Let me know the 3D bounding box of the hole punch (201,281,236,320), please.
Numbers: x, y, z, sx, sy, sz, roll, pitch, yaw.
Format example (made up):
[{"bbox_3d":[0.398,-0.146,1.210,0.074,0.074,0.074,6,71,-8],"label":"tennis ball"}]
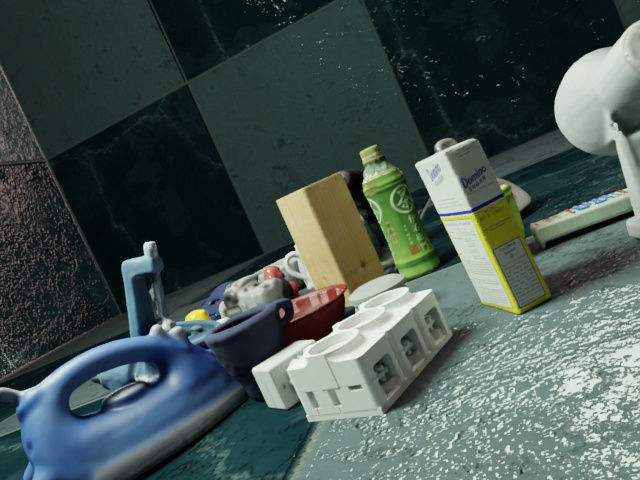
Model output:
[{"bbox_3d":[-0.212,0.148,1.238,0.108,0.091,0.101,-20,6,43],"label":"hole punch"}]

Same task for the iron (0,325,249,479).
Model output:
[{"bbox_3d":[-0.207,0.169,0.630,0.259,0.141,0.118,-27,5,-33],"label":"iron"}]

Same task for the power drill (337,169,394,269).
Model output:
[{"bbox_3d":[0.098,-0.047,1.142,0.075,0.208,0.230,-23,5,12],"label":"power drill"}]

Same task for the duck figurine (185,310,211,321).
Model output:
[{"bbox_3d":[-0.205,0.165,1.028,0.104,0.086,0.078,-23,5,17],"label":"duck figurine"}]

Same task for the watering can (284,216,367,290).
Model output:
[{"bbox_3d":[0.009,0.004,1.099,0.173,0.194,0.100,-27,6,-36],"label":"watering can"}]

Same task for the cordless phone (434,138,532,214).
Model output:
[{"bbox_3d":[0.285,-0.108,1.027,0.148,0.185,0.094,-27,6,-36],"label":"cordless phone"}]

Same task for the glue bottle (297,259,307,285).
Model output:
[{"bbox_3d":[-0.027,0.017,1.275,0.078,0.173,0.037,-26,5,-22],"label":"glue bottle"}]

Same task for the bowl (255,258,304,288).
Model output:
[{"bbox_3d":[-0.086,0.091,1.359,0.167,0.075,0.167,-24,4,2],"label":"bowl"}]

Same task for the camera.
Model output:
[{"bbox_3d":[-0.104,0.108,1.081,0.142,0.101,0.137,-20,6,39],"label":"camera"}]

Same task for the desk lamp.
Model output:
[{"bbox_3d":[0.346,-0.115,0.598,0.118,0.213,0.203,-23,5,8],"label":"desk lamp"}]

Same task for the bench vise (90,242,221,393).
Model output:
[{"bbox_3d":[-0.226,0.125,0.739,0.207,0.220,0.121,-24,5,-1],"label":"bench vise"}]

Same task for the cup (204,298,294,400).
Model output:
[{"bbox_3d":[-0.065,0.128,0.668,0.118,0.095,0.091,-28,6,-39],"label":"cup"}]

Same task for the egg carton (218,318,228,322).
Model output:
[{"bbox_3d":[-0.174,0.174,0.870,0.107,0.069,0.150,-24,4,5],"label":"egg carton"}]

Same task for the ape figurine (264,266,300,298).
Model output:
[{"bbox_3d":[-0.087,0.095,1.193,0.076,0.092,0.077,-26,5,-18],"label":"ape figurine"}]
